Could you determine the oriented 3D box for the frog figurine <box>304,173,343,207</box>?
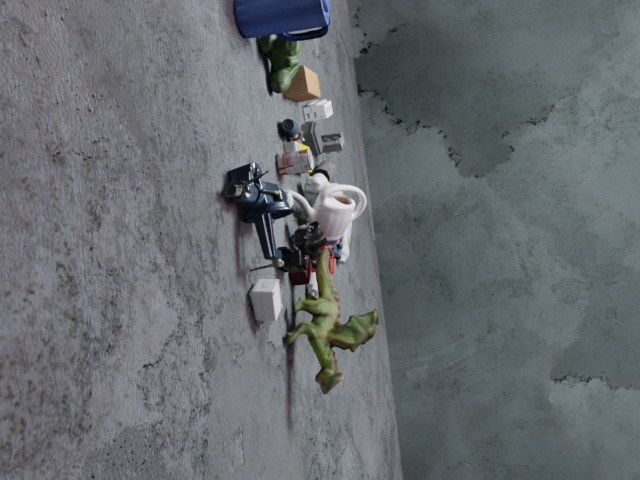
[{"bbox_3d":[0.009,-0.166,1.796,0.158,0.137,0.124,56,33,-78],"label":"frog figurine"}]

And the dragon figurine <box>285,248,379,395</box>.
[{"bbox_3d":[0.048,0.217,1.442,0.120,0.243,0.418,66,40,-59],"label":"dragon figurine"}]

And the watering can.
[{"bbox_3d":[0.005,-0.086,1.718,0.348,0.106,0.220,-3,124,-36],"label":"watering can"}]
